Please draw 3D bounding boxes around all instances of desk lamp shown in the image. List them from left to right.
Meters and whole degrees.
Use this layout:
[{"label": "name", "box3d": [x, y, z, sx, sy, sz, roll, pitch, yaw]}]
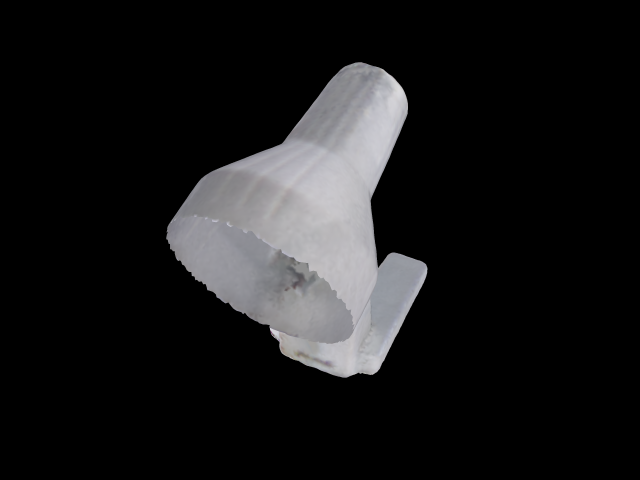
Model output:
[{"label": "desk lamp", "box3d": [0.004, 0.001, 0.400, 0.117, 0.214, 0.203, 19, 46, 19]}]
